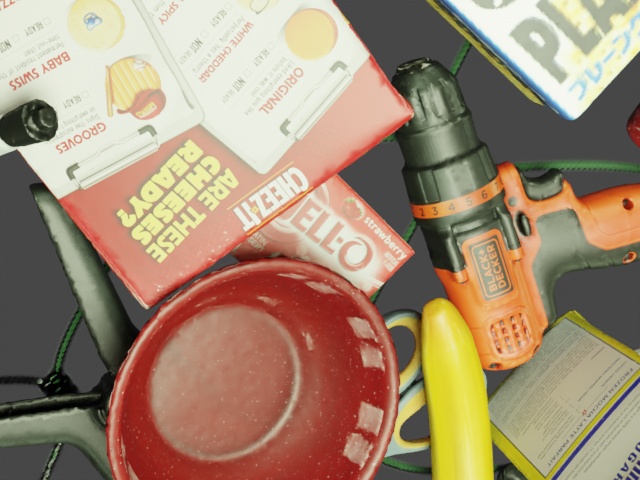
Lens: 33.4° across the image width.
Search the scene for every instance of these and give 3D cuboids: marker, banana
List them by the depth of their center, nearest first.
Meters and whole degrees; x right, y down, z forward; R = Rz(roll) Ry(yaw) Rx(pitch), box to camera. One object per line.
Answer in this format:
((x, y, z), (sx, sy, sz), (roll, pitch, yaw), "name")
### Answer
((-0.160, -0.044, 0.493), (0.020, 0.121, 0.020), (13, 72, -47), "marker")
((0.078, 0.127, 0.602), (0.037, 0.069, 0.198), (-1, 96, 14), "banana")

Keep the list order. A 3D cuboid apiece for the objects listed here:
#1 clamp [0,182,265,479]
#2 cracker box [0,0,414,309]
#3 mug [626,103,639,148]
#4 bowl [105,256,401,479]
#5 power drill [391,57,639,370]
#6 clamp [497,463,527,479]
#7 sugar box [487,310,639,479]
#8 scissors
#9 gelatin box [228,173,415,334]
((-0.110, 0.075, 0.588), (0.209, 0.036, 0.164), (25, 96, -19), "clamp")
((-0.084, -0.102, 0.518), (0.164, 0.072, 0.213), (-36, 103, 7), "cracker box")
((0.203, -0.071, 0.530), (0.117, 0.093, 0.081), (32, 97, -41), "mug")
((-0.040, 0.083, 0.561), (0.161, 0.055, 0.162), (-6, 103, -26), "bowl")
((0.142, -0.037, 0.606), (0.187, 0.057, 0.184), (-21, 106, -5), "power drill")
((0.174, 0.204, 0.667), (0.120, 0.039, 0.171), (8, 122, 32), "clamp")
((0.153, 0.105, 0.577), (0.048, 0.176, 0.093), (39, 93, -18), "sugar box")
((0.008, 0.113, 0.612), (0.201, 0.016, 0.096), (-29, 105, -18), "scissors")
((-0.004, 0.001, 0.596), (0.073, 0.030, 0.089), (-45, 107, 1), "gelatin box")
